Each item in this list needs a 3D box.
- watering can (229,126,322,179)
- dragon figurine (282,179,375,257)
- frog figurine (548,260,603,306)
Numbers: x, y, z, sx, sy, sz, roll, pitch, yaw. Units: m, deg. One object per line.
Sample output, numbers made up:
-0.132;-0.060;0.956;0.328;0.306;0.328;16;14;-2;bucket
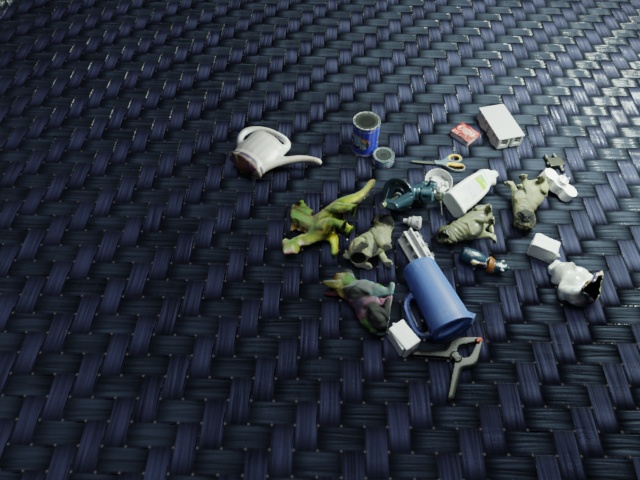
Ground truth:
-0.185;-0.312;1.909;0.350;0.101;0.228;30;60;21;watering can
0.005;-0.088;1.755;0.244;0.119;0.418;18;54;22;dragon figurine
0.783;0.134;1.607;0.139;0.121;0.160;-45;29;-18;frog figurine
